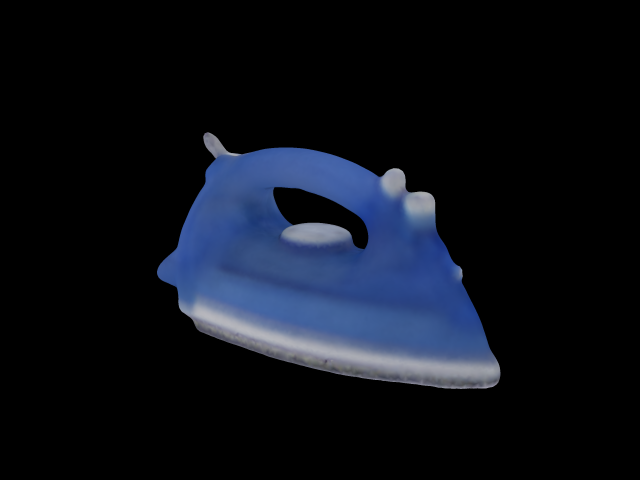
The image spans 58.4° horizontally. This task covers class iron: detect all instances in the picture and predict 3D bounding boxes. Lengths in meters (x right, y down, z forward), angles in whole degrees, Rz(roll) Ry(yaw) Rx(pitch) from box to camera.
[{"bbox_3d":[0.004,0.001,0.400,0.257,0.141,0.119,10,18,33],"label":"iron"}]
